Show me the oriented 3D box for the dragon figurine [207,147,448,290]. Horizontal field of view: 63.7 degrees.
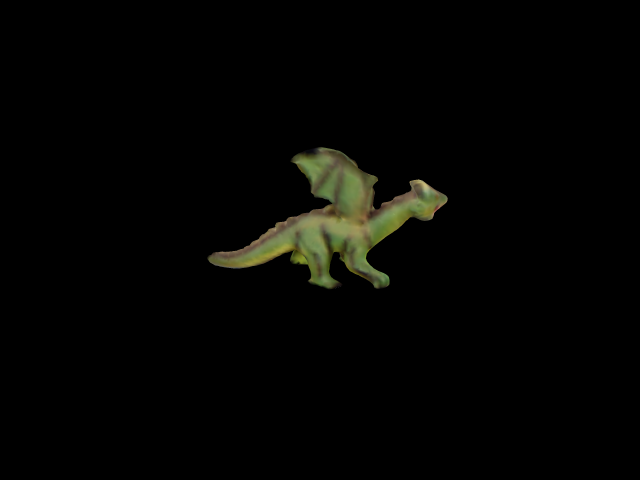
[{"bbox_3d":[0.003,-0.043,0.850,0.410,0.238,0.125,1,29,2],"label":"dragon figurine"}]
